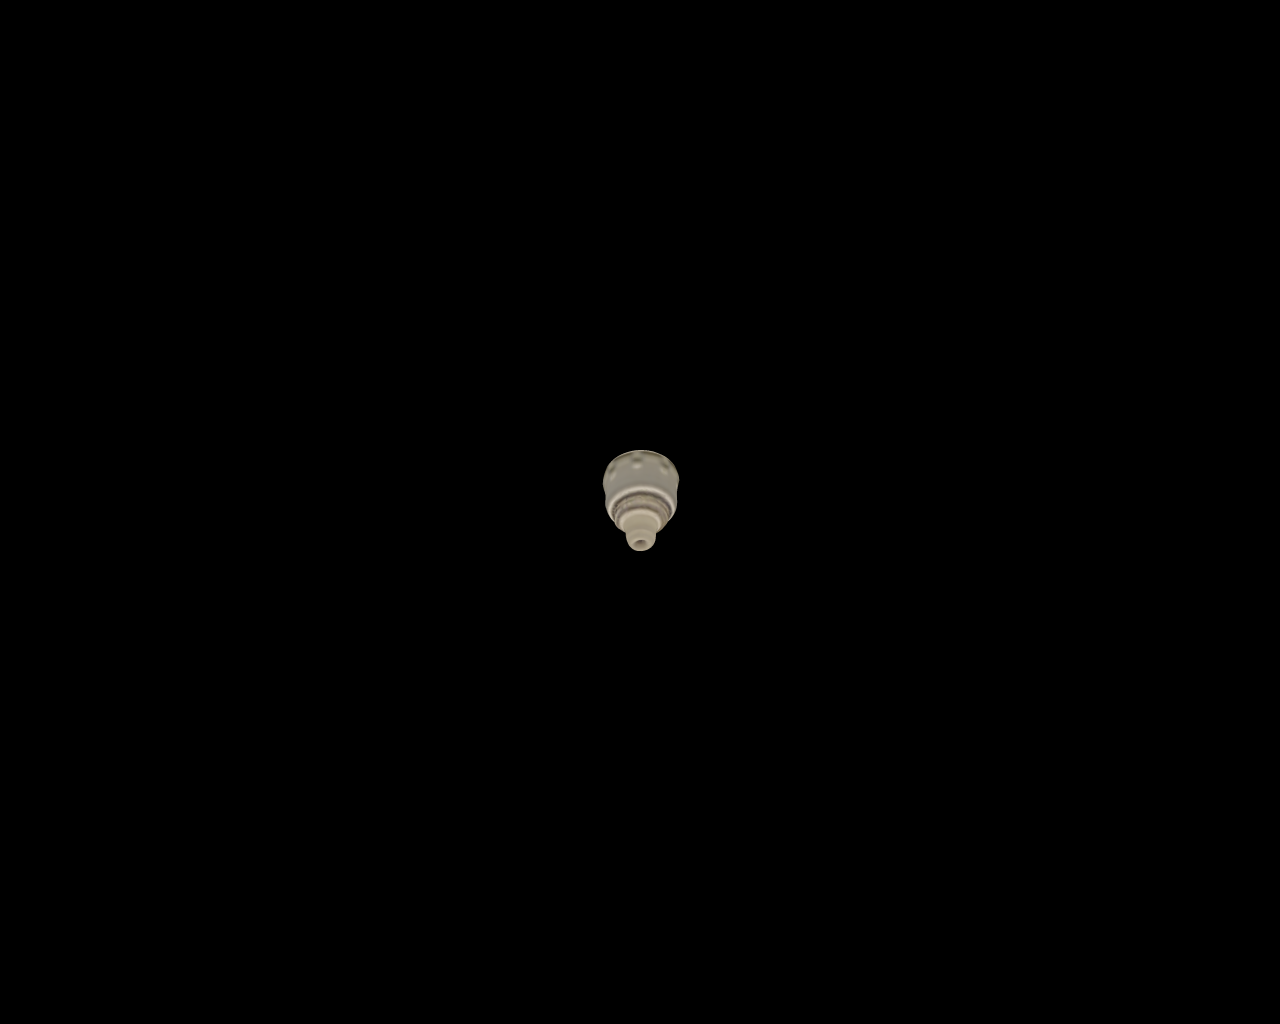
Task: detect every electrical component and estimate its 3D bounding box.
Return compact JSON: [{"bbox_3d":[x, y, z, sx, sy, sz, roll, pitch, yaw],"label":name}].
[{"bbox_3d":[0.001,-0.003,0.650,0.048,0.062,0.048,0,-43,0],"label":"electrical component"}]
